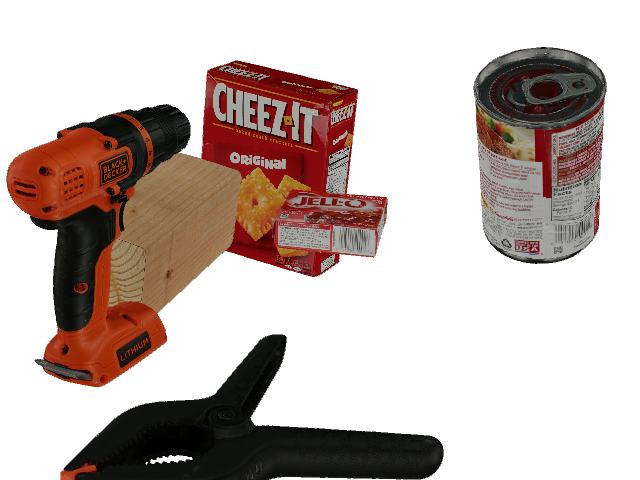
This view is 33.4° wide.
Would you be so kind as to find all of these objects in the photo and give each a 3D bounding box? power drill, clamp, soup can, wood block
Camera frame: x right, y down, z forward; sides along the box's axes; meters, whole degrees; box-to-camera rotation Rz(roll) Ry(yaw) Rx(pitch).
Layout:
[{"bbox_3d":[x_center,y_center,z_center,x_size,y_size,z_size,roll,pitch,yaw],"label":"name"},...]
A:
[{"bbox_3d":[-0.155,-0.001,0.796,0.057,0.188,0.184,11,23,26],"label":"power drill"},{"bbox_3d":[-0.057,0.111,0.623,0.209,0.036,0.165,-9,25,-31],"label":"clamp"},{"bbox_3d":[0.121,-0.045,0.589,0.068,0.102,0.068,-6,43,6],"label":"soup can"},{"bbox_3d":[-0.163,-0.006,1.041,0.090,0.091,0.205,17,28,14],"label":"wood block"}]

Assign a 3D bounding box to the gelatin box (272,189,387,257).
[{"bbox_3d":[0.009,-0.017,0.917,0.089,0.030,0.073,6,24,9],"label":"gelatin box"}]

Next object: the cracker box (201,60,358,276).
[{"bbox_3d":[-0.054,-0.081,1.218,0.164,0.214,0.072,17,26,24],"label":"cracker box"}]
